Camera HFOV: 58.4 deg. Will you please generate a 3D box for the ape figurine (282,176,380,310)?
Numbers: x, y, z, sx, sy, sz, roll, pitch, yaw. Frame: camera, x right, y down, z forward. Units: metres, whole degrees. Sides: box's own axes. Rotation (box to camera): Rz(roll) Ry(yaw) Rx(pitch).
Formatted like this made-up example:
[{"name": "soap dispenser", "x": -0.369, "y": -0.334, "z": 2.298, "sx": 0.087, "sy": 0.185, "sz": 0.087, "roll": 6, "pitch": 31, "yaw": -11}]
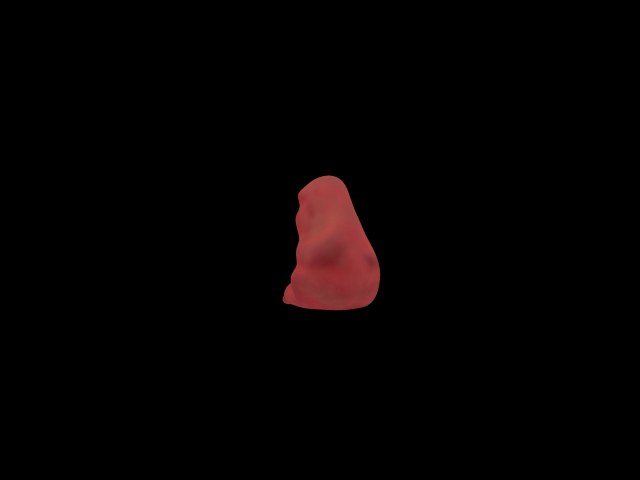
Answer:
[{"name": "ape figurine", "x": 0.004, "y": 0.001, "z": 0.400, "sx": 0.076, "sy": 0.092, "sz": 0.078, "roll": 0, "pitch": 0, "yaw": 21}]
